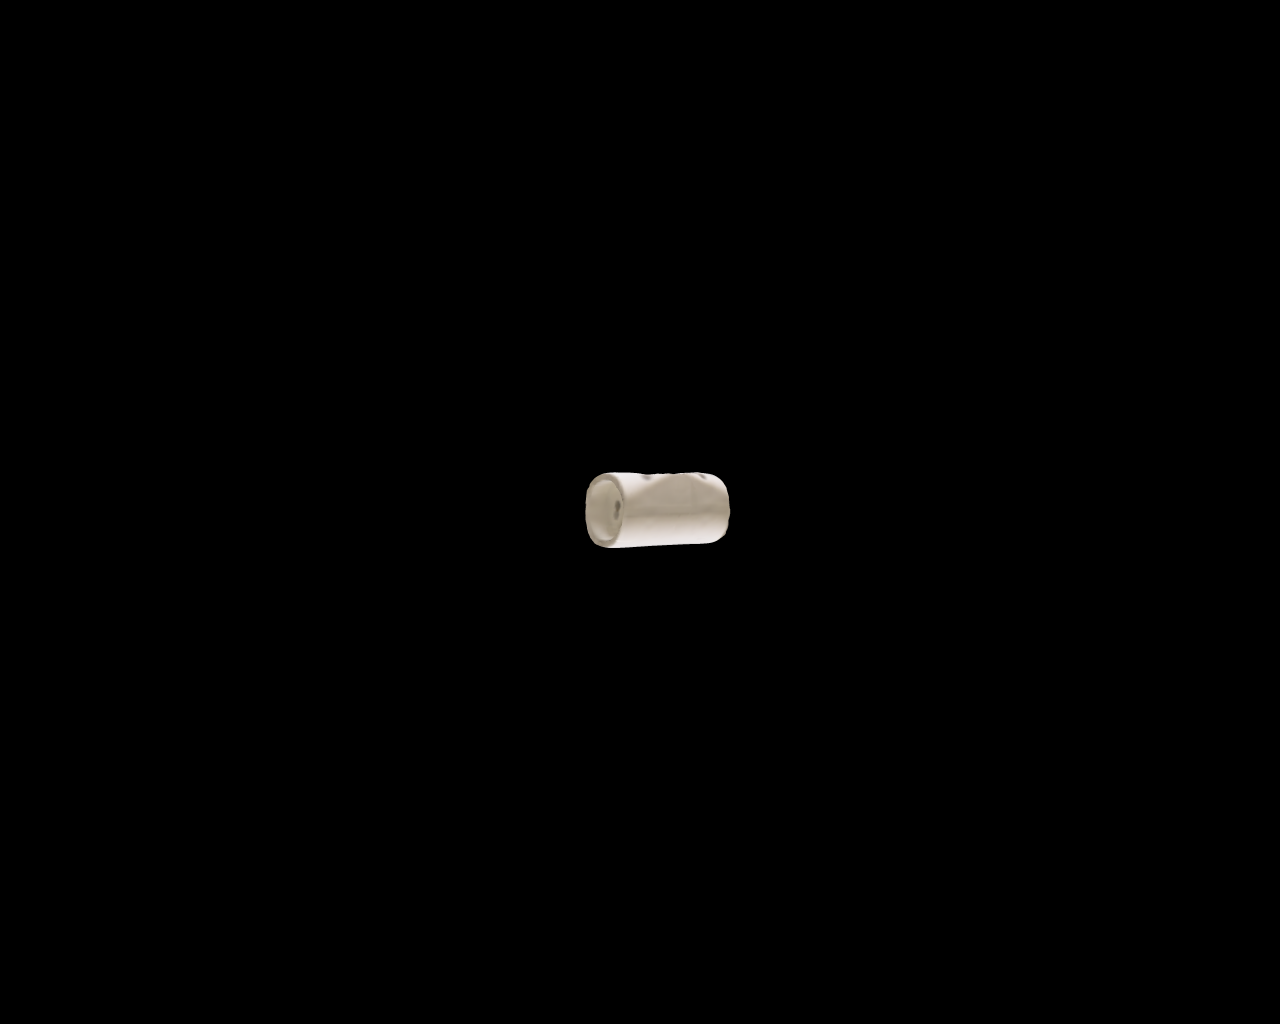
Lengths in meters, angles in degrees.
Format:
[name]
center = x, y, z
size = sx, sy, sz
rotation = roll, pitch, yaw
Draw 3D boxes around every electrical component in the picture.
[electrical component]
center = 0.001, -0.003, 0.650
size = 0.077, 0.044, 0.079
rotation = -1, 3, -34
